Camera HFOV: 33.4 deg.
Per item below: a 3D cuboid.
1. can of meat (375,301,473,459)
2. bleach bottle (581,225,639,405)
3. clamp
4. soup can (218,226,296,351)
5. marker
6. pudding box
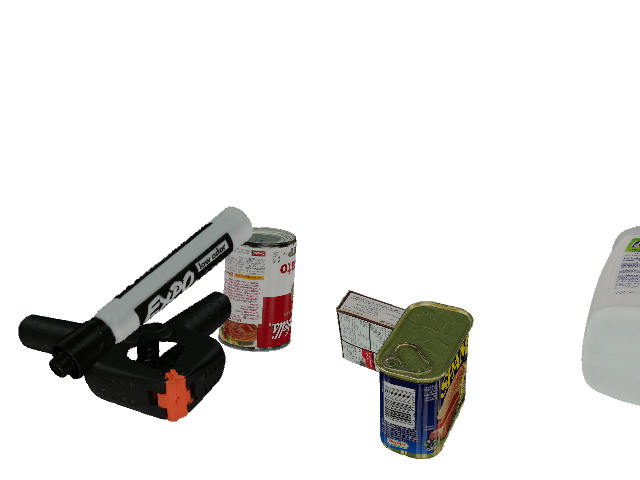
[{"bbox_3d":[0.084,0.112,0.859,0.057,0.084,0.102,11,33,21],"label":"can of meat"},{"bbox_3d":[0.247,0.036,0.746,0.103,0.068,0.250,9,20,19],"label":"bleach bottle"},{"bbox_3d":[-0.114,0.076,0.757,0.164,0.036,0.210,-9,14,-24],"label":"clamp"},{"bbox_3d":[-0.058,0.043,0.987,0.068,0.102,0.068,4,14,-1],"label":"soup can"},{"bbox_3d":[-0.076,0.023,0.488,0.020,0.020,0.120,0,32,45],"label":"marker"},{"bbox_3d":[0.077,0.115,1.249,0.114,0.090,0.039,16,47,25],"label":"pudding box"}]
